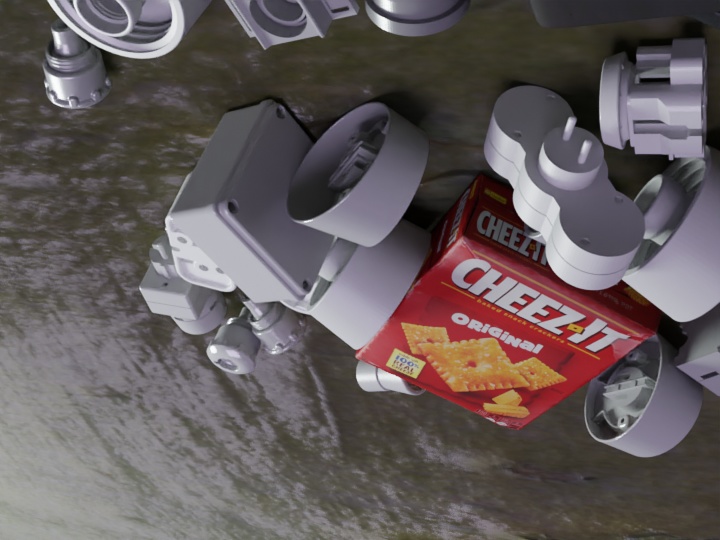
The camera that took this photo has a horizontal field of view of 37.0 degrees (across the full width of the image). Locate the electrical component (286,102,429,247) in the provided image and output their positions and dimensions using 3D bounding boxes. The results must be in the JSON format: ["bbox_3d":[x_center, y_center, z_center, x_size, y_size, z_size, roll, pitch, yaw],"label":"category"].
[{"bbox_3d":[0.001,-0.066,0.741,0.064,0.099,0.099,25,147,-19],"label":"electrical component"}]

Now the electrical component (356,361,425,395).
[{"bbox_3d":[0.029,0.096,1.013,0.065,0.044,0.044,-8,138,43],"label":"electrical component"}]

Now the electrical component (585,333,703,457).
[{"bbox_3d":[0.223,0.098,0.861,0.064,0.099,0.099,31,146,-26],"label":"electrical component"}]

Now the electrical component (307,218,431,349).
[{"bbox_3d":[0.000,0.000,0.831,0.060,0.108,0.108,33,145,-8],"label":"electrical component"}]

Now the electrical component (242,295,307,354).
[{"bbox_3d":[-0.083,0.044,0.993,0.048,0.048,0.062,-14,128,41],"label":"electrical component"}]

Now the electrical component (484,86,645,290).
[{"bbox_3d":[0.126,-0.062,0.658,0.052,0.138,0.073,-17,150,-16],"label":"electrical component"}]

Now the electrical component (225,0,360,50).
[{"bbox_3d":[-0.058,-0.196,0.613,0.079,0.063,0.121,-4,140,32],"label":"electrical component"}]

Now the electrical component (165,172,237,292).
[{"bbox_3d":[-0.120,-0.035,0.883,0.054,0.059,0.095,14,147,9],"label":"electrical component"}]

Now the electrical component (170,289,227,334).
[{"bbox_3d":[-0.154,0.027,0.997,0.055,0.055,0.047,8,149,18],"label":"electrical component"}]

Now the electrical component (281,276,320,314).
[{"bbox_3d":[-0.041,0.003,0.907,0.055,0.047,0.055,14,146,9],"label":"electrical component"}]

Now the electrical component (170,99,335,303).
[{"bbox_3d":[-0.069,-0.049,0.792,0.056,0.108,0.108,-6,139,38],"label":"electrical component"}]

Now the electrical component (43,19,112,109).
[{"bbox_3d":[-0.208,-0.151,0.777,0.048,0.048,0.062,13,140,11],"label":"electrical component"}]

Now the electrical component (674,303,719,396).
[{"bbox_3d":[0.290,0.054,0.803,0.056,0.050,0.089,33,145,-18],"label":"electrical component"}]

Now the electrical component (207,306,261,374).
[{"bbox_3d":[-0.114,0.064,1.021,0.048,0.062,0.048,14,147,10],"label":"electrical component"}]

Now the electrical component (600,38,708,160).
[{"bbox_3d":[0.174,-0.100,0.635,0.057,0.058,0.078,2,143,21],"label":"electrical component"}]

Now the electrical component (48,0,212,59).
[{"bbox_3d":[-0.151,-0.183,0.684,0.108,0.060,0.108,14,147,9],"label":"electrical component"}]

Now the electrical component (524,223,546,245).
[{"bbox_3d":[0.149,-0.037,0.744,0.047,0.055,0.055,27,147,-17],"label":"electrical component"}]

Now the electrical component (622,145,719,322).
[{"bbox_3d":[0.205,-0.029,0.681,0.060,0.108,0.108,31,146,-6],"label":"electrical component"}]

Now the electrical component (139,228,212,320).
[{"bbox_3d":[-0.161,-0.007,0.940,0.047,0.065,0.076,8,145,17],"label":"electrical component"}]
